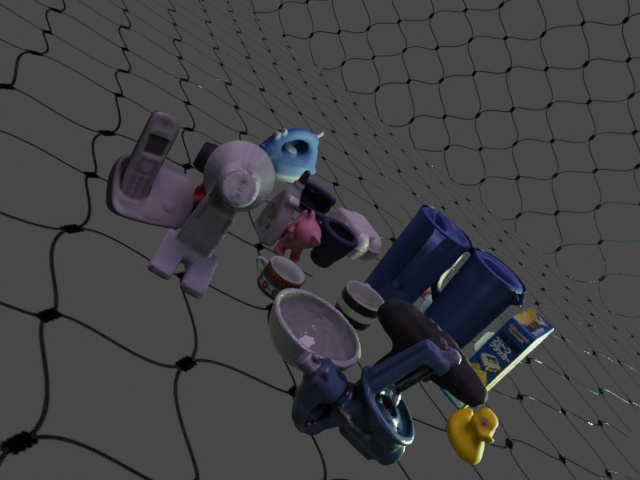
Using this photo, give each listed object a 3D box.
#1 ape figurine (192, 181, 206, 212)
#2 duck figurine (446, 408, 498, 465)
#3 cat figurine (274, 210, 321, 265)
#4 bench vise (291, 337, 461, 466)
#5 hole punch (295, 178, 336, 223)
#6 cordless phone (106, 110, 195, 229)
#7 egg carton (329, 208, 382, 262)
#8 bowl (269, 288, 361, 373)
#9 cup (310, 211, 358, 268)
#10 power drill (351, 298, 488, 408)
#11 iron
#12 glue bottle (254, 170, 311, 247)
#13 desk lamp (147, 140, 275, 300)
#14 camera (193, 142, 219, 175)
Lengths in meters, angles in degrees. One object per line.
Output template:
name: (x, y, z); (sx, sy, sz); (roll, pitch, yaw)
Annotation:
ape figurine: (-0.214, -0.075, 1.058); (0.078, 0.092, 0.076); (9, 36, -50)
duck figurine: (0.277, 0.333, 1.017); (0.078, 0.086, 0.104); (32, 23, -14)
cat figurine: (-0.037, -0.016, 1.173); (0.067, 0.117, 0.127); (29, 24, -20)
bench vise: (0.076, 0.206, 0.784); (0.208, 0.219, 0.121); (25, 26, -29)
hole punch: (-0.017, -0.109, 1.417); (0.109, 0.091, 0.101); (35, 23, -7)
cordless phone: (-0.257, -0.115, 0.946); (0.148, 0.185, 0.094); (15, 32, -44)
egg carton: (0.083, -0.015, 1.416); (0.108, 0.069, 0.150); (12, 33, -46)
bowl: (-0.020, 0.160, 0.919); (0.168, 0.074, 0.167); (32, 23, -15)
cup: (0.011, 0.004, 1.237); (0.117, 0.095, 0.092); (42, 23, 10)
power drill: (0.129, 0.210, 0.870); (0.076, 0.208, 0.229); (19, 29, -37)
iron: (-0.088, -0.238, 1.492); (0.118, 0.141, 0.259); (46, 24, 20)
glue bottle: (-0.070, -0.071, 1.157); (0.037, 0.173, 0.078); (22, 27, -34)
desk lamp: (-0.160, -0.047, 0.924); (0.118, 0.213, 0.203); (32, 23, -15)
camera: (-0.195, -0.166, 1.246); (0.137, 0.100, 0.143); (32, 23, -14)
